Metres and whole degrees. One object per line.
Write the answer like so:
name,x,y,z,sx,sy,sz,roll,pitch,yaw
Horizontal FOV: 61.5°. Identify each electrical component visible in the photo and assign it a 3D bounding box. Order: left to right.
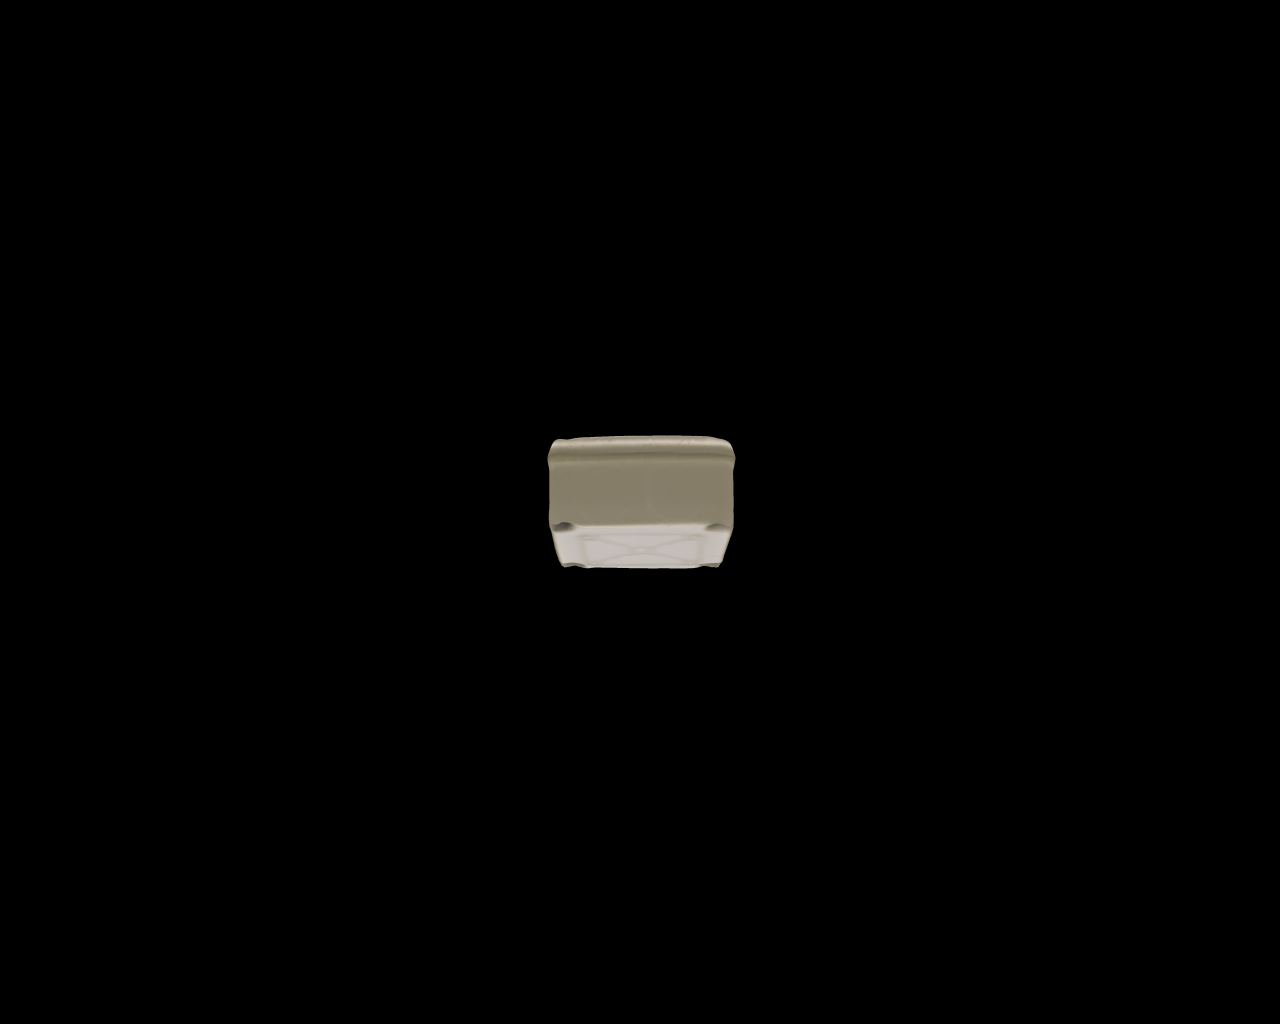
electrical component,0.001,-0.003,0.650,0.109,0.056,0.108,0,-17,0
